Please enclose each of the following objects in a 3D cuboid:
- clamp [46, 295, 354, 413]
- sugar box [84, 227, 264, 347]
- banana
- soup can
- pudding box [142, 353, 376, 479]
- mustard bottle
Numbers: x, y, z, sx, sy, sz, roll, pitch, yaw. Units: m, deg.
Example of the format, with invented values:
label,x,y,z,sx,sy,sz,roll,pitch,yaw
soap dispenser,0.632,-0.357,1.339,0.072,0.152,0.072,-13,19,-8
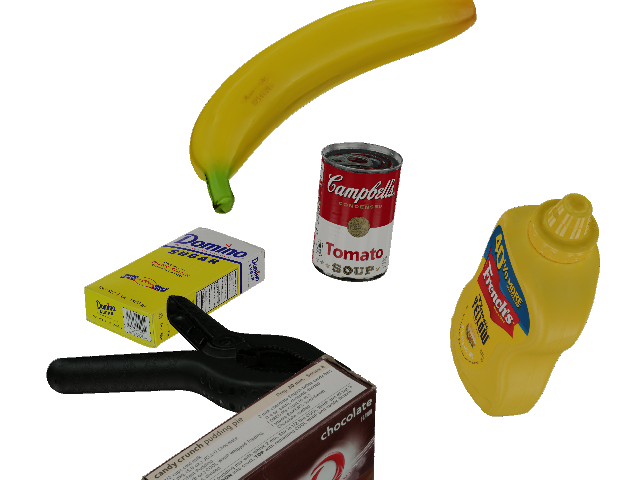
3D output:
label,x,y,z,sx,sy,sz,roll,pitch,yaw
clamp,-0.070,0.086,0.786,0.210,0.036,0.164,7,20,18
sugar box,-0.145,0.043,1.090,0.093,0.048,0.175,19,34,29
banana,-0.003,-0.084,0.568,0.070,0.197,0.037,39,-26,23
soup can,0.029,-0.024,0.903,0.068,0.102,0.068,5,24,-2
pudding box,-0.024,0.117,0.489,0.039,0.090,0.113,30,47,34
mustard bottle,0.136,0.033,0.697,0.058,0.096,0.192,-2,-34,-12
